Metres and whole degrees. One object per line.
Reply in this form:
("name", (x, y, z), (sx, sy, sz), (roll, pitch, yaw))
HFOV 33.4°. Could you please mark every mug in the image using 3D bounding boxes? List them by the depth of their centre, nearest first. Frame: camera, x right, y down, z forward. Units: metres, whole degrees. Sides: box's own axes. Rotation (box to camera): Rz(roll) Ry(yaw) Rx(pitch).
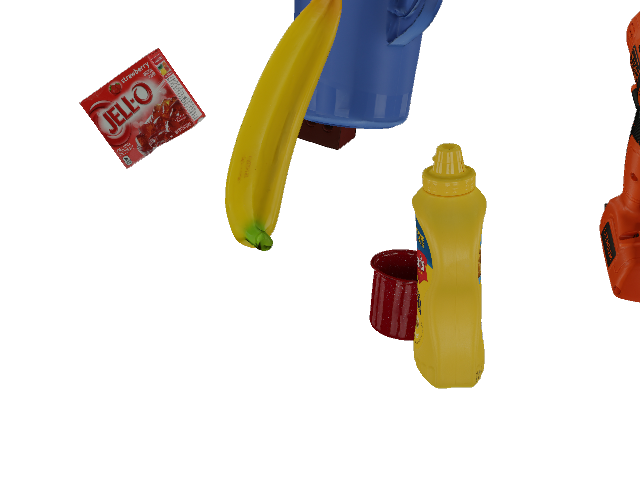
("mug", (0.114, 0.066, 1.268), (0.117, 0.081, 0.093), (1, 23, -8))

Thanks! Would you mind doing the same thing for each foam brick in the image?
("foam brick", (0.000, -0.149, 1.266), (0.078, 0.053, 0.051), (19, 31, 21))

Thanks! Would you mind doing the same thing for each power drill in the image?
("power drill", (0.240, -0.049, 0.747), (0.057, 0.188, 0.184), (4, 37, 7))

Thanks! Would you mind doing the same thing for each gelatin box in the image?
("gelatin box", (-0.158, -0.116, 0.945), (0.089, 0.073, 0.030), (-27, 15, 28))

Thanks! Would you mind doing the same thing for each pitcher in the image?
("pitcher", (0.043, -0.223, 0.931), (0.145, 0.243, 0.149), (8, 15, 7))

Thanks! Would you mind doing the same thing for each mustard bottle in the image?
("mustard bottle", (0.103, 0.015, 0.851), (0.058, 0.192, 0.096), (-2, 25, 2))

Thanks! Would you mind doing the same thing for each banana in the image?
("banana", (-0.026, -0.071, 0.694), (0.037, 0.197, 0.070), (30, -30, -33))
